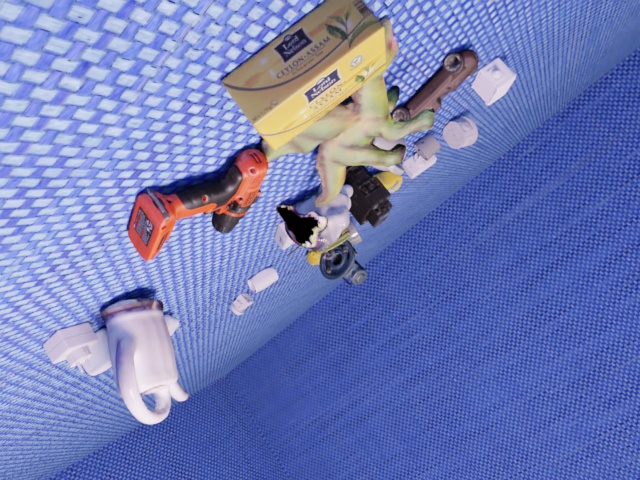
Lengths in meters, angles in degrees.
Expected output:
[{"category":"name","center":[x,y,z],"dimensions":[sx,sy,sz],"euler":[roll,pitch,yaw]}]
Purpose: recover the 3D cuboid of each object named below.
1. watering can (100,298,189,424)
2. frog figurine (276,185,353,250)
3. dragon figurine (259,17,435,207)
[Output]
[{"category":"watering can","center":[-0.319,0.224,0.969],"dimensions":[0.104,0.227,0.343],"euler":[-16,168,-6]},{"category":"frog figurine","center":[0.003,-0.054,1.081],"dimensions":[0.137,0.121,0.162],"euler":[-4,-159,36]},{"category":"dragon figurine","center":[0.013,-0.156,0.787],"dimensions":[0.243,0.124,0.402],"euler":[-5,149,-38]}]
